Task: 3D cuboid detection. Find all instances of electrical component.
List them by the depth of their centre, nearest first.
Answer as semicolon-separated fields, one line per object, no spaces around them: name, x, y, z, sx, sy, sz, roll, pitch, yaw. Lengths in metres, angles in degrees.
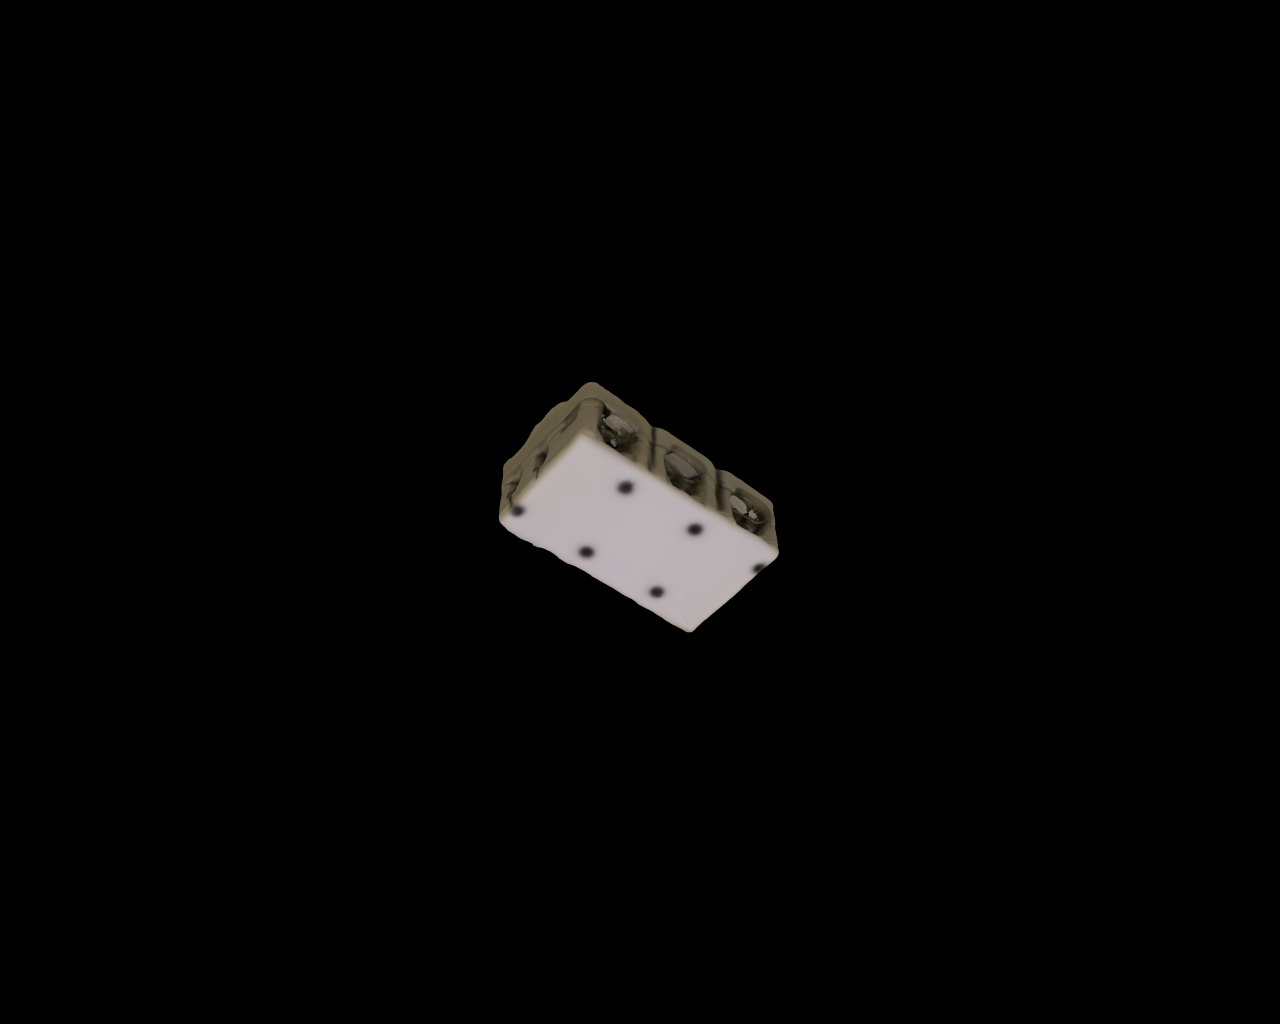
electrical component;0.001;-0.003;0.650;0.150;0.062;0.089;33;-58;-24
